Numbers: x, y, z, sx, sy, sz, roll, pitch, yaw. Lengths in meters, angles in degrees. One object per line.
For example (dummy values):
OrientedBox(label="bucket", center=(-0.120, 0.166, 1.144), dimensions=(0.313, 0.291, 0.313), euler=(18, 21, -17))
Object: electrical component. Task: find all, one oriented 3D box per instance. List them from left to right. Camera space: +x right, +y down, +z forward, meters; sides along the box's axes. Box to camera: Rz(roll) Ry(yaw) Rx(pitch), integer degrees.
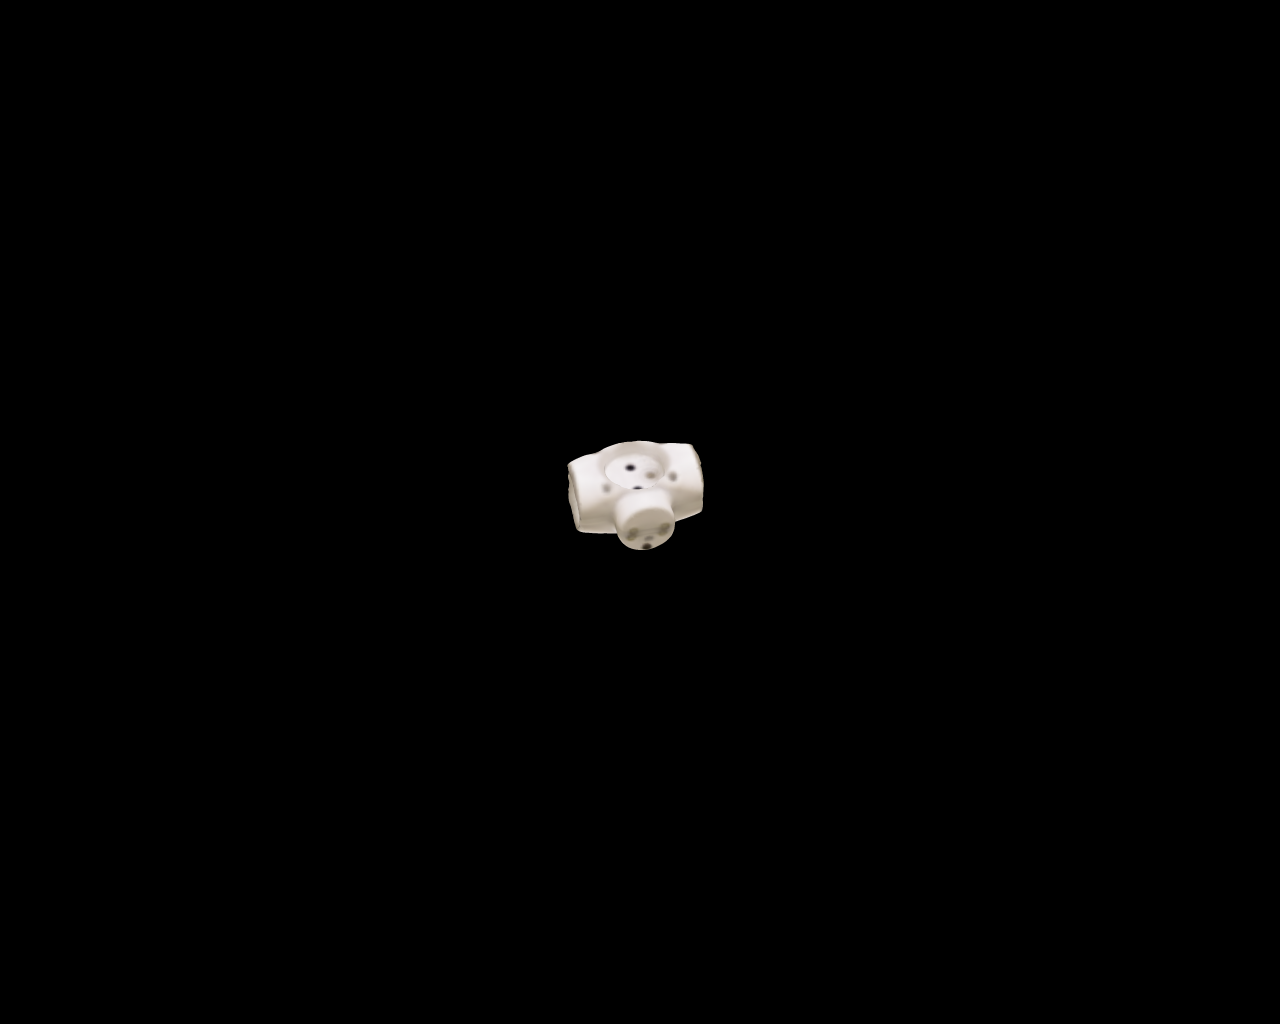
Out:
OrientedBox(label="electrical component", center=(0.001, -0.003, 0.650), dimensions=(0.077, 0.079, 0.044), euler=(-9, -43, -8))
